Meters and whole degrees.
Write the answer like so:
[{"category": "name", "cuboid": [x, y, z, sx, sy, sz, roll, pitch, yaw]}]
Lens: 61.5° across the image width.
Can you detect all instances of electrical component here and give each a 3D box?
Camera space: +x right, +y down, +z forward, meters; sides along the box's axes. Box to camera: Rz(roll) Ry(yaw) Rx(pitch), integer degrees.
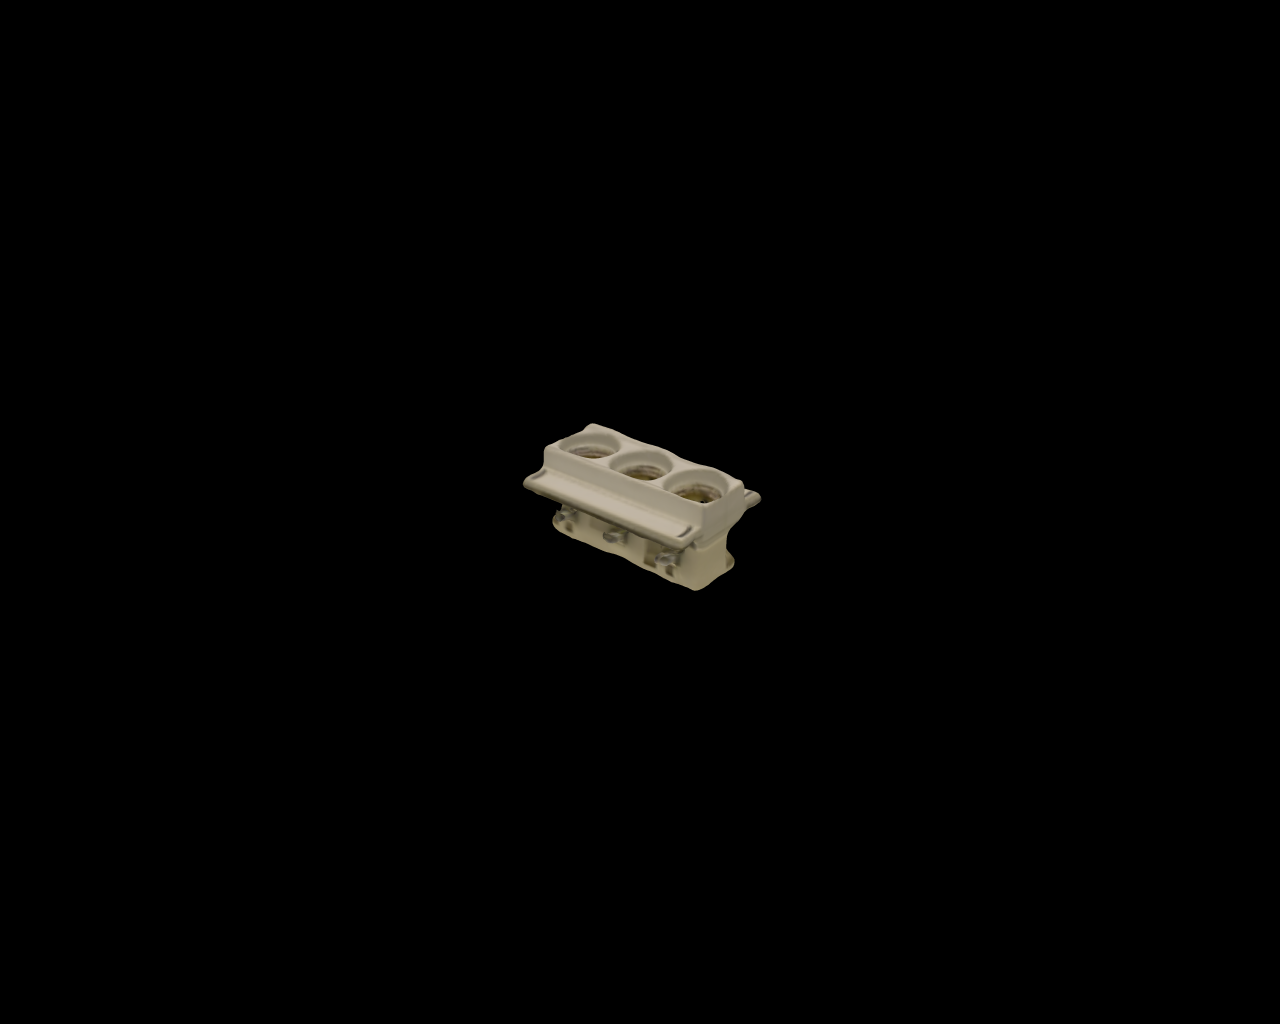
[{"category": "electrical component", "cuboid": [0.001, -0.003, 0.650, 0.121, 0.063, 0.079, 22, 37, 34]}]
